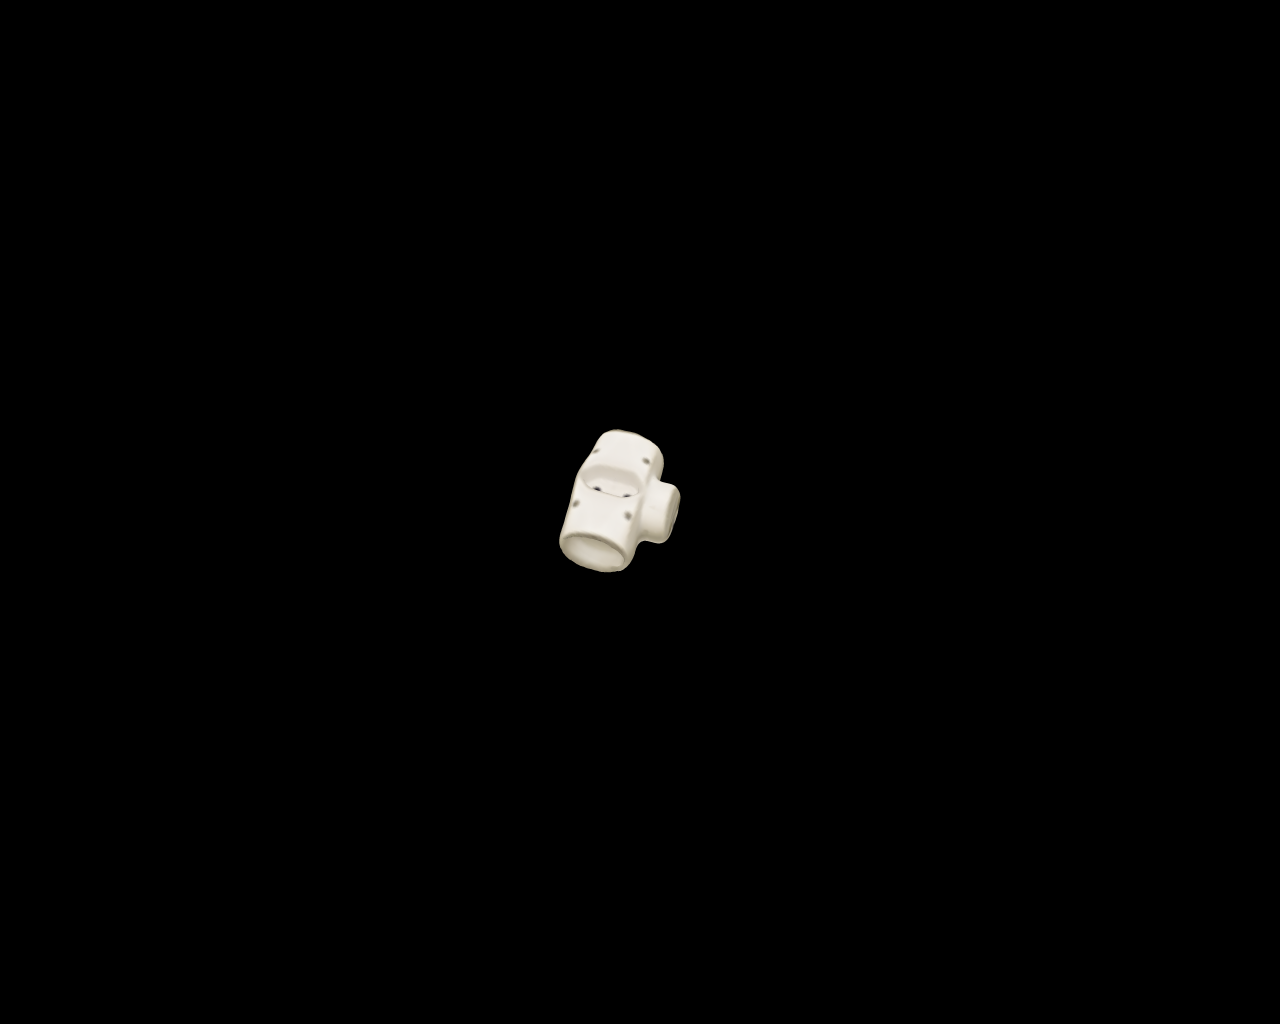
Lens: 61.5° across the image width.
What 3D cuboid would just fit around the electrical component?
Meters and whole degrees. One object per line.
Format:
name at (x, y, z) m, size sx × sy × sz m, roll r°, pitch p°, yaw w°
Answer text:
electrical component at (0.001, -0.003, 0.650) m, size 0.079 × 0.077 × 0.043 m, roll 15°, pitch -32°, yaw 9°
